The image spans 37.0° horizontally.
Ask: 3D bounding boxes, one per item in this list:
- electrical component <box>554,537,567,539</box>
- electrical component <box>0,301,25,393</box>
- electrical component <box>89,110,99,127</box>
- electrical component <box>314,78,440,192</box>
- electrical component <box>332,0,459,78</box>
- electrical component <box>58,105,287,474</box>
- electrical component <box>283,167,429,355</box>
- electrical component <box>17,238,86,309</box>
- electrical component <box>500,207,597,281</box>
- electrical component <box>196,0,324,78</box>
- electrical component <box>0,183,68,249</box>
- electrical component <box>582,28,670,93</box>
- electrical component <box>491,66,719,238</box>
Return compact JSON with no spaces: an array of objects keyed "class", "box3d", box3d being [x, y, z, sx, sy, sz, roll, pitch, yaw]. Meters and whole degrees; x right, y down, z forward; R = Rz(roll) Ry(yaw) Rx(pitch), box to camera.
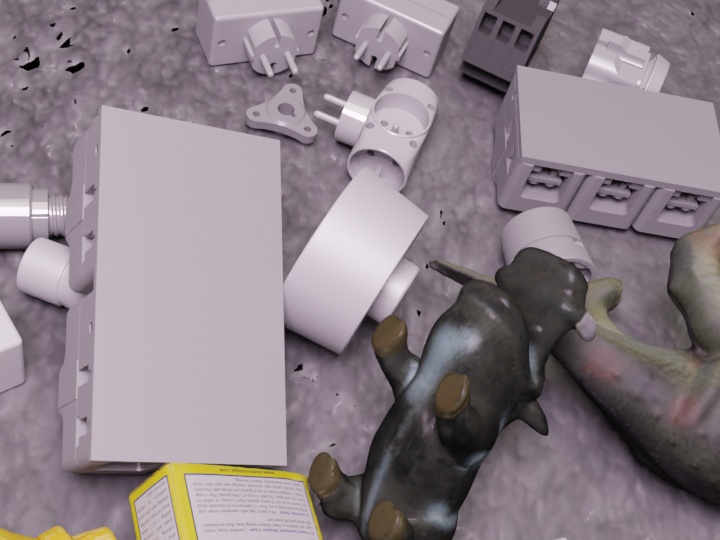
[{"class":"electrical component","box3d":[0.131,0.179,0.575,0.057,0.058,0.078,-10,58,-17]},{"class":"electrical component","box3d":[-0.233,0.040,0.588,0.077,0.047,0.065,-24,64,-28]},{"class":"electrical component","box3d":[-0.163,-0.072,0.691,0.040,0.040,0.078,0,55,-14]},{"class":"electrical component","box3d":[0.008,-0.101,0.753,0.079,0.044,0.077,23,53,3]},{"class":"electrical component","box3d":[0.019,-0.176,0.808,0.083,0.047,0.075,25,53,4]},{"class":"electrical component","box3d":[-0.103,0.016,0.591,0.105,0.060,0.186,8,70,-30]},{"class":"electrical component","box3d":[0.000,0.000,0.642,0.060,0.108,0.108,33,54,2]},{"class":"electrical component","box3d":[-0.167,0.007,0.634,0.065,0.044,0.044,20,52,6]},{"class":"electrical component","box3d":[0.122,-0.009,0.710,0.055,0.055,0.047,-1,52,-15]},{"class":"electrical component","box3d":[-0.067,-0.168,0.780,0.083,0.047,0.075,-12,59,-21]},{"class":"electrical component","box3d":[-0.200,-0.033,0.653,0.078,0.040,0.040,-1,55,-15]},{"class":"electrical component","box3d":[0.201,-0.145,0.826,0.057,0.058,0.078,23,53,6]},{"class":"electrical component","box3d":[0.176,-0.080,0.770,0.150,0.061,0.089,9,53,-8]}]
